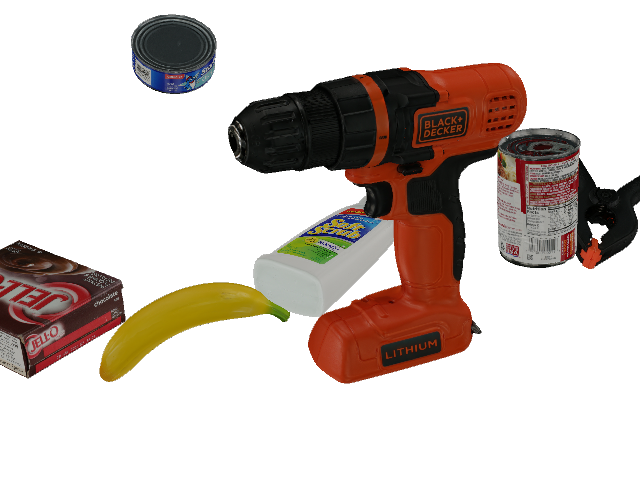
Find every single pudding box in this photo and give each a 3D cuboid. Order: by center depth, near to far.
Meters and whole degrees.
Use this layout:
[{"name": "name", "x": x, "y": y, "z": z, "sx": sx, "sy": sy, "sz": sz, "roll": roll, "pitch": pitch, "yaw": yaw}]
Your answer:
[{"name": "pudding box", "x": -0.206, "y": 0.045, "z": 0.740, "sx": 0.114, "sy": 0.039, "sz": 0.089, "roll": 16, "pitch": 30, "yaw": 33}]

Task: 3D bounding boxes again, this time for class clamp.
[{"name": "clamp", "x": 0.286, "y": -0.043, "z": 1.118, "sx": 0.120, "sy": 0.039, "sz": 0.171, "roll": 17, "pitch": 45, "yaw": 21}]

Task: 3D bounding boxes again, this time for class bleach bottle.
[{"name": "bleach bottle", "x": 0.028, "y": 0.001, "z": 1.330, "sx": 0.103, "sy": 0.068, "sz": 0.250, "roll": 16, "pitch": 36, "yaw": 28}]

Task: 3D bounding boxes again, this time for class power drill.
[{"name": "power drill", "x": 0.033, "y": -0.009, "z": 0.634, "sx": 0.184, "sy": 0.188, "sz": 0.057, "roll": -11, "pitch": 32, "yaw": -23}]

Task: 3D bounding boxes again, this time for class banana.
[{"name": "banana", "x": -0.131, "y": 0.080, "z": 0.992, "sx": 0.198, "sy": 0.069, "sz": 0.037, "roll": -19, "pitch": 23, "yaw": 14}]

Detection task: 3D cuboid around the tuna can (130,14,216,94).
[{"name": "tuna can", "x": -0.149, "y": -0.189, "z": 1.085, "sx": 0.086, "sy": 0.086, "sz": 0.034, "roll": 0, "pitch": -38, "yaw": -8}]

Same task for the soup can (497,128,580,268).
[{"name": "soup can", "x": 0.185, "y": -0.036, "z": 0.904, "sx": 0.068, "sy": 0.102, "sz": 0.068, "roll": -4, "pitch": 25, "yaw": 2}]
